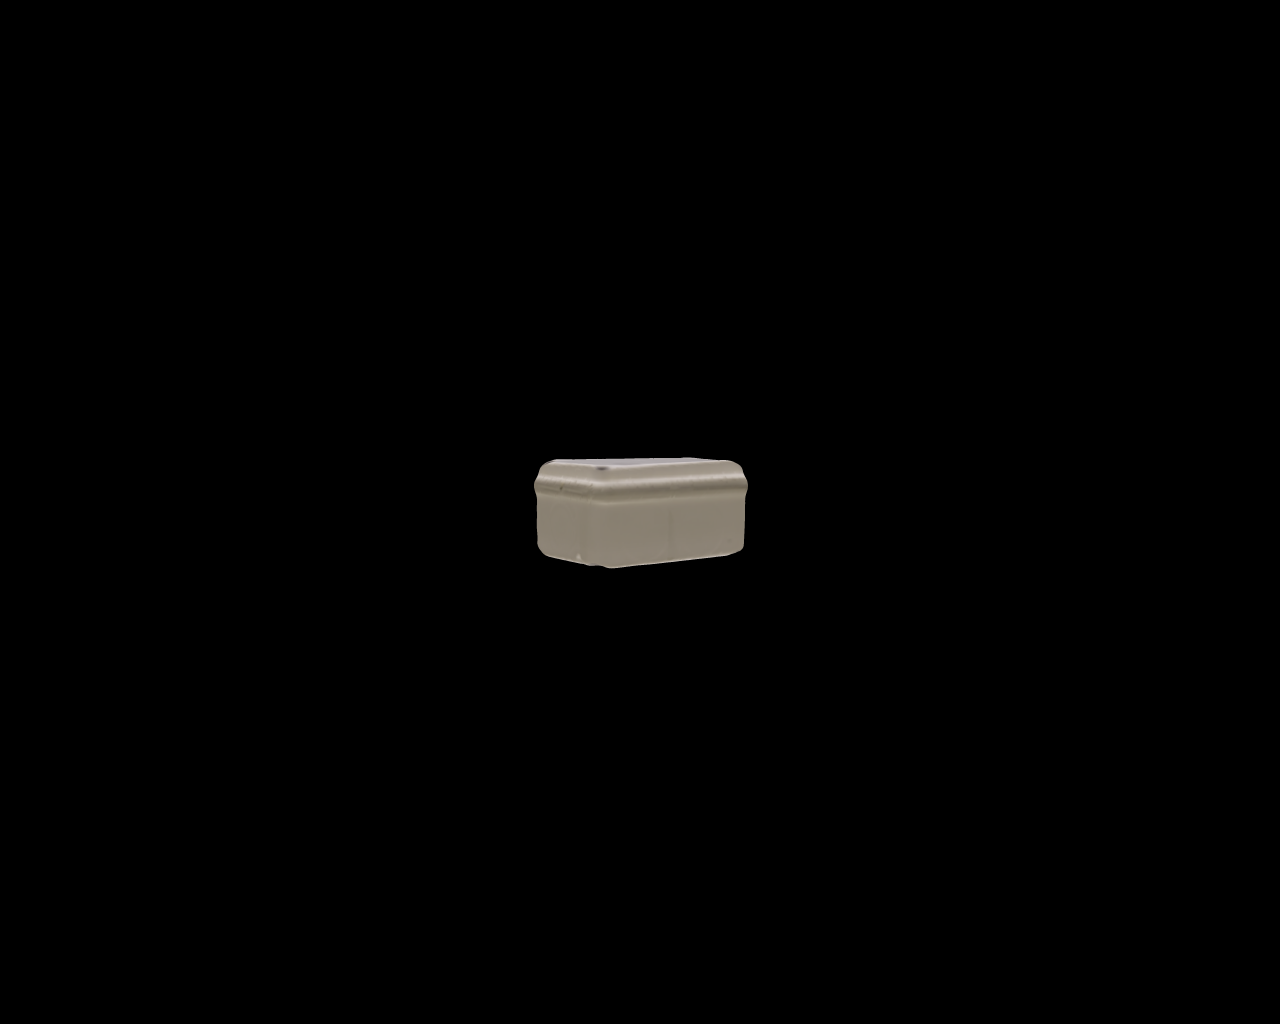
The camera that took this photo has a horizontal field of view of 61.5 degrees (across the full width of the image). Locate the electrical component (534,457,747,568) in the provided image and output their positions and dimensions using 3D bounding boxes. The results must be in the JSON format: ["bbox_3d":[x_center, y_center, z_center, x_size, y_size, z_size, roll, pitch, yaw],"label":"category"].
[{"bbox_3d":[0.001,-0.003,0.650,0.113,0.057,0.078,-4,7,-33],"label":"electrical component"}]
